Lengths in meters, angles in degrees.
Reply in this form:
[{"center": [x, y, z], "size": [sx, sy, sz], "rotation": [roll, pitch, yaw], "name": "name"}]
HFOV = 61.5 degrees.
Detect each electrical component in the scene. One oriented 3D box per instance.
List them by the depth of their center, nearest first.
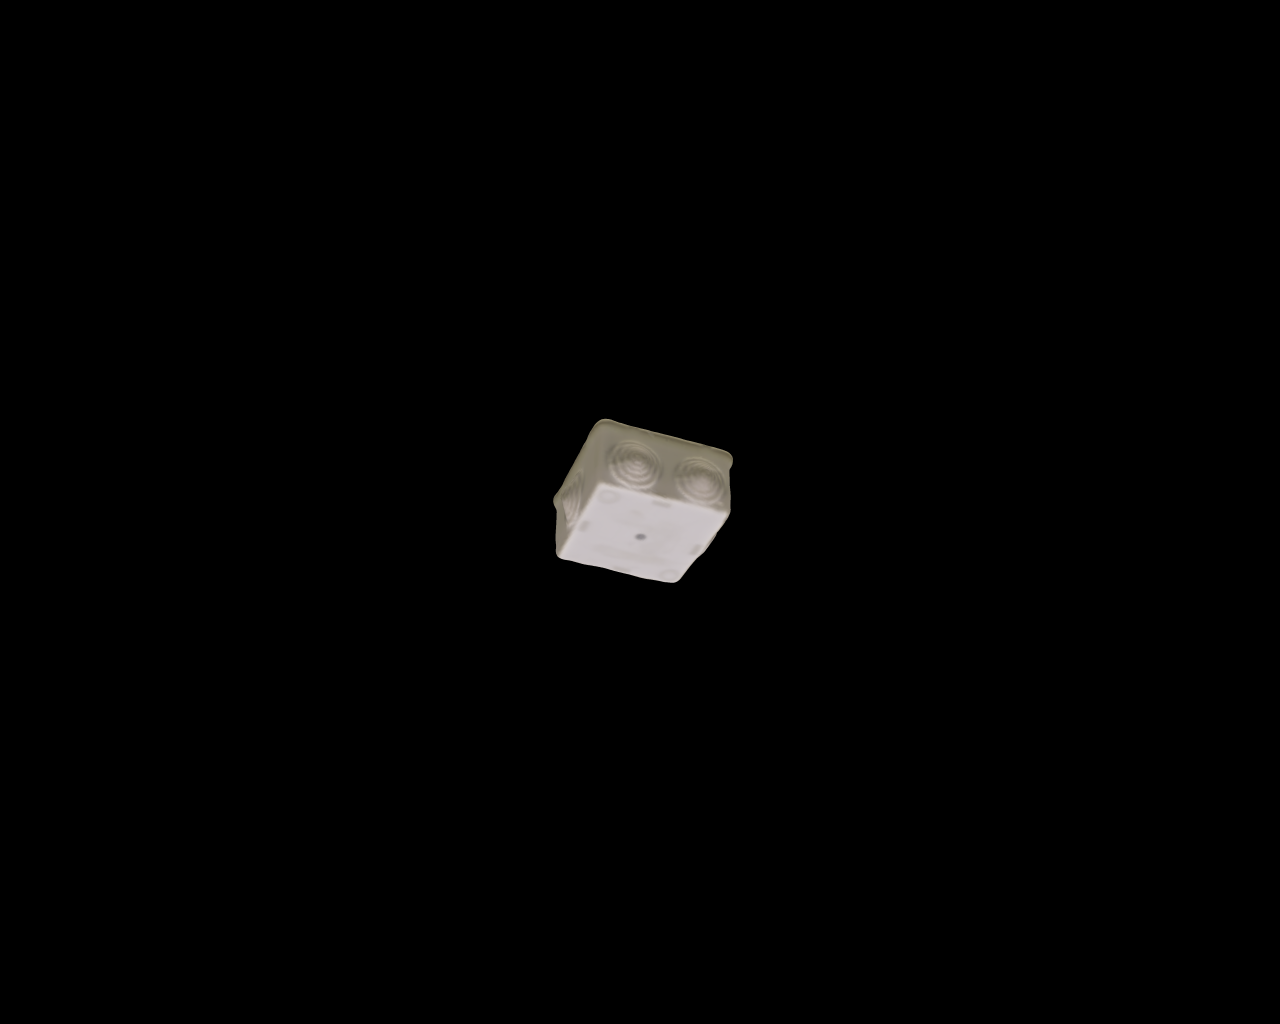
[{"center": [0.001, -0.003, 0.650], "size": [0.100, 0.048, 0.099], "rotation": [14, -40, -17], "name": "electrical component"}]
